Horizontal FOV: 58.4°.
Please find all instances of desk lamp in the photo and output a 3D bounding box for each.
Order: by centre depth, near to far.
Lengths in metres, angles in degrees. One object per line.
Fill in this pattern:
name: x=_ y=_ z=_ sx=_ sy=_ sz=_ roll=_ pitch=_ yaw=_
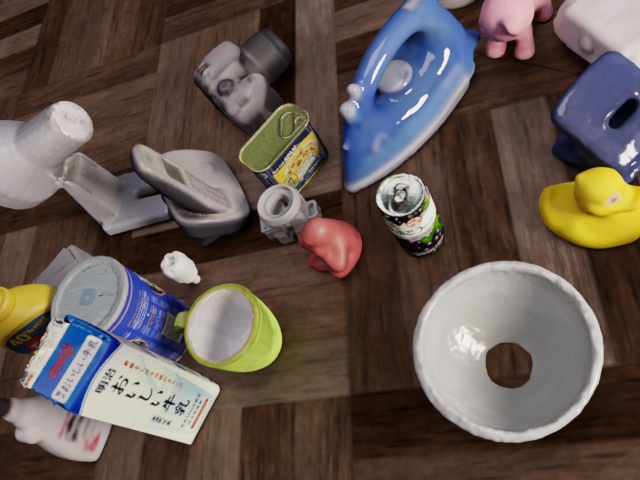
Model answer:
desk lamp: x=-0.341 y=-0.100 z=0.800 sx=0.203 sy=0.214 sz=0.118 roll=-13 pitch=60 yaw=18

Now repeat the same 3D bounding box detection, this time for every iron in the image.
iron: x=0.086 y=-0.193 z=0.702 sx=0.118 sy=0.142 sz=0.258 roll=28 pitch=78 yaw=33

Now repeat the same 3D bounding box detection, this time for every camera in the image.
camera: x=-0.103 y=-0.243 z=0.837 sx=0.137 sy=0.101 sz=0.142 roll=-45 pitch=56 yaw=-3

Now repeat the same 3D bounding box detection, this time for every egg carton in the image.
egg carton: x=0.345 y=-0.240 z=0.655 sx=0.107 sy=0.070 sz=0.150 roll=-33 pitch=56 yaw=5

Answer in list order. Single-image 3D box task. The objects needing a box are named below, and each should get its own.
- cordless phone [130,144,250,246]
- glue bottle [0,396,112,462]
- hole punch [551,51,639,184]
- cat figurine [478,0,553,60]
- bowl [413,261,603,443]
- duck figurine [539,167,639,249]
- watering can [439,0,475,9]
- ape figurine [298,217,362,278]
cordless phone: x=-0.180 y=-0.087 z=0.739 sx=0.094 sy=0.186 sz=0.147 roll=-36 pitch=56 yaw=3
glue bottle: x=-0.309 y=0.204 z=0.652 sx=0.037 sy=0.174 sz=0.078 roll=-1 pitch=64 yaw=24
hole punch: x=0.310 y=-0.128 z=0.599 sx=0.109 sy=0.091 sz=0.100 roll=-47 pitch=56 yaw=-4
cat figurine: x=0.234 y=-0.285 z=0.698 sx=0.067 sy=0.118 sz=0.128 roll=16 pitch=72 yaw=30
bowl: x=0.177 y=0.109 z=0.545 sx=0.167 sy=0.075 sz=0.167 roll=-10 pitch=61 yaw=19
duck figurine: x=0.273 y=-0.041 z=0.574 sx=0.104 sy=0.086 sz=0.077 roll=14 pitch=71 yaw=29
watering can: x=0.157 y=-0.415 z=0.754 sx=0.172 sy=0.195 sz=0.101 roll=20 pitch=74 yaw=31
ape figurine: x=0.006 y=0.002 z=0.666 sx=0.076 sy=0.092 sz=0.077 roll=-31 pitch=56 yaw=7
